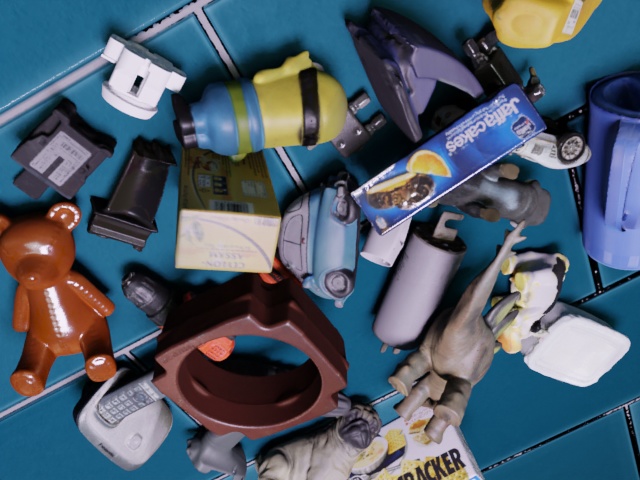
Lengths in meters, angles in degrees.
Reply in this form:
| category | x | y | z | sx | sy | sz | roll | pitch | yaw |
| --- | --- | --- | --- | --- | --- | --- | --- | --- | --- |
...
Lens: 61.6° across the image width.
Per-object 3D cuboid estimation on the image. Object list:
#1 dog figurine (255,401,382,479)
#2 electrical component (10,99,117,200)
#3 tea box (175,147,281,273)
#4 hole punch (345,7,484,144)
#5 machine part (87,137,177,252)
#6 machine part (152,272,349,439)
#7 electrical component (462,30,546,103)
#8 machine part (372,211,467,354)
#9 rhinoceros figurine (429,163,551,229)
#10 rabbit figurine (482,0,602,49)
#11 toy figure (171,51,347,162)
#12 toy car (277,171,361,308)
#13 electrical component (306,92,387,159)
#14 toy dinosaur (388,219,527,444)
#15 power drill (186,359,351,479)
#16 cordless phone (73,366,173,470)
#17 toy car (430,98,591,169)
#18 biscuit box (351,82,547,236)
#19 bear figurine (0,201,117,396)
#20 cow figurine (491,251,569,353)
| category | x | y | z | sx | sy | sz | roll | pitch | yaw |
| --- | --- | --- | --- | --- | --- | --- | --- | --- | --- |
| dog figurine | -0.005 | 0.338 | 0.892 | 0.172 | 0.121 | 0.190 | 23 | 79 | 15 |
| electrical component | -0.286 | -0.085 | 0.576 | 0.119 | 0.048 | 0.074 | -38 | 121 | 10 |
| tea box | -0.102 | -0.039 | 0.571 | 0.098 | 0.170 | 0.068 | 5 | 119 | -14 |
| hole punch | 0.097 | -0.182 | 0.554 | 0.092 | 0.142 | 0.115 | -31 | 137 | 9 |
| machine part | -0.214 | -0.051 | 0.619 | 0.084 | 0.039 | 0.138 | 26 | 114 | -20 |
| machine part | -0.082 | 0.146 | 0.662 | 0.201 | 0.087 | 0.200 | -26 | 123 | 19 |
| electrical component | 0.207 | -0.191 | 0.603 | 0.045 | 0.078 | 0.102 | -30 | 99 | 38 |
| machine part | 0.135 | 0.066 | 0.746 | 0.079 | 0.079 | 0.243 | 9 | 120 | -18 |
| rhinoceros figurine | 0.195 | -0.058 | 0.665 | 0.190 | 0.112 | 0.073 | 13 | 90 | -5 |
| rabbit figurine | 0.182 | -0.266 | 0.515 | 0.162 | 0.173 | 0.121 | -35 | 140 | -46 |
| toy figure | -0.060 | -0.130 | 0.565 | 0.180 | 0.089 | 0.082 | -16 | 169 | -16 |
| toy car | -0.001 | -0.002 | 0.661 | 0.103 | 0.109 | 0.161 | 2 | 114 | 6 |
| electrical component | 0.029 | -0.128 | 0.632 | 0.094 | 0.021 | 0.063 | -37 | 123 | 11 |
| toy dinosaur | 0.187 | 0.147 | 0.732 | 0.198 | 0.105 | 0.470 | -49 | 159 | -23 |
| power drill | -0.092 | 0.282 | 0.830 | 0.232 | 0.086 | 0.207 | 28 | 116 | -25 |
| cordless phone | -0.233 | 0.230 | 0.763 | 0.184 | 0.089 | 0.146 | -26 | 123 | 1 |
| toy car | 0.233 | -0.125 | 0.649 | 0.202 | 0.074 | 0.056 | 8 | 116 | -17 |
| biscuit box | 0.133 | -0.085 | 0.574 | 0.203 | 0.063 | 0.059 | -34 | 93 | 17 |
| bear figurine | -0.309 | 0.063 | 0.618 | 0.120 | 0.132 | 0.195 | -8 | 129 | -13 |
| cow figurine | 0.318 | 0.094 | 0.812 | 0.098 | 0.068 | 0.167 | -12 | 124 | -14 |
